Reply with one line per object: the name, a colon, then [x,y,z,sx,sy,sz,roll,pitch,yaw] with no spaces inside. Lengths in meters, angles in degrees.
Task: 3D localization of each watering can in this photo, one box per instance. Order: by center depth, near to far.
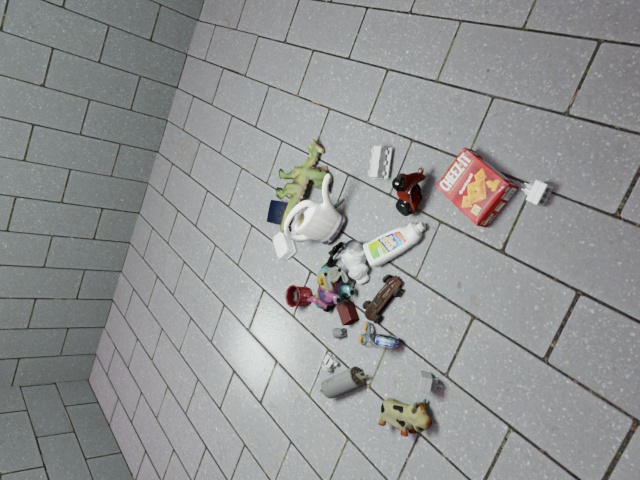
watering can: [0.006,-0.103,2.041,0.342,0.223,0.106,-48,35,30]

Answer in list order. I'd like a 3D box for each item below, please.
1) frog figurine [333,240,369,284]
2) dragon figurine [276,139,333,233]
frog figurine: [0.141,0.082,1.964,0.160,0.125,0.134,43,134,4]
dragon figurine: [-0.058,-0.234,2.213,0.242,0.121,0.415,-6,74,37]
